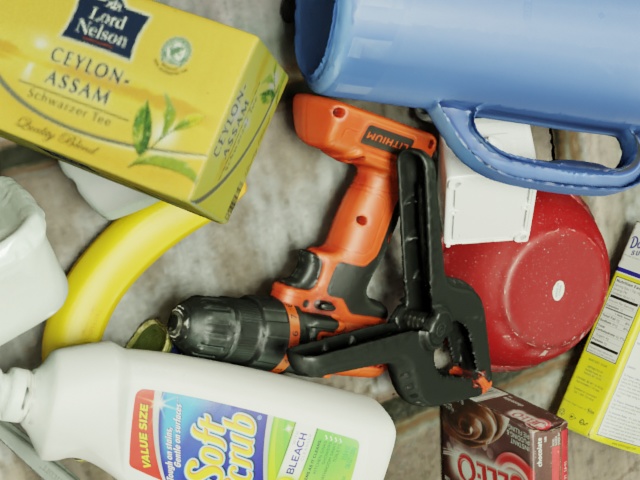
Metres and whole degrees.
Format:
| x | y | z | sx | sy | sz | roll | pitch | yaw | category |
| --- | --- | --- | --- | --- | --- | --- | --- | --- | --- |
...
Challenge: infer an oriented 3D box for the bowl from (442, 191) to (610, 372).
| x | y | z | sx | sy | sz | roll | pitch | yaw | category |
| --- | --- | --- | --- | --- | --- | --- | --- | --- | --- |
| 0.164 | 0.031 | 0.812 | 0.161 | 0.055 | 0.162 | -5 | 103 | -23 | bowl |

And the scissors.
| x | y | z | sx | sy | sz | roll | pitch | yaw | category |
| --- | --- | --- | --- | --- | --- | --- | --- | --- | --- |
| -0.142 | 0.186 | 0.656 | 0.201 | 0.016 | 0.096 | 28 | 66 | -10 | scissors |

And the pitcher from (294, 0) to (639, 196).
| x | y | z | sx | sy | sz | roll | pitch | yaw | category |
| --- | --- | --- | --- | --- | --- | --- | --- | --- | --- |
| 0.112 | -0.125 | 0.672 | 0.242 | 0.149 | 0.145 | 2 | 127 | -17 | pitcher |

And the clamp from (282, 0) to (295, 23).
| x | y | z | sx | sy | sz | roll | pitch | yaw | category |
| --- | --- | --- | --- | --- | --- | --- | --- | --- | --- |
| 0.050 | -0.195 | 0.719 | 0.120 | 0.039 | 0.171 | 15 | 102 | -29 | clamp |

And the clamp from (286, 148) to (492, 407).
| x | y | z | sx | sy | sz | roll | pitch | yaw | category |
| --- | --- | --- | --- | --- | --- | --- | --- | --- | --- |
| 0.061 | 0.062 | 0.725 | 0.164 | 0.036 | 0.210 | -54 | 137 | -20 | clamp |

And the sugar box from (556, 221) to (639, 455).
| x | y | z | sx | sy | sz | roll | pitch | yaw | category |
| --- | --- | --- | --- | --- | --- | --- | --- | --- | --- |
| 0.261 | 0.081 | 0.863 | 0.093 | 0.048 | 0.176 | 21 | 89 | -39 | sugar box |

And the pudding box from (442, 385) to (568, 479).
| x | y | z | sx | sy | sz | roll | pitch | yaw | category |
| --- | --- | --- | --- | --- | --- | --- | --- | --- | --- |
| 0.136 | 0.162 | 0.794 | 0.039 | 0.114 | 0.090 | -8 | 104 | -25 | pudding box |

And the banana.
| x | y | z | sx | sy | sz | roll | pitch | yaw | category |
| --- | --- | --- | --- | --- | --- | --- | --- | --- | --- |
| -0.124 | 0.026 | 0.692 | 0.069 | 0.037 | 0.197 | 33 | 80 | -11 | banana |

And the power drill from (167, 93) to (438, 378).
| x | y | z | sx | sy | sz | roll | pitch | yaw | category |
| --- | --- | --- | --- | --- | --- | --- | --- | --- | --- |
| -0.005 | 0.001 | 0.716 | 0.184 | 0.057 | 0.188 | 11 | 98 | -42 | power drill |

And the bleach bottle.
| x | y | z | sx | sy | sz | roll | pitch | yaw | category |
| --- | --- | --- | --- | --- | --- | --- | --- | --- | --- |
| -0.081 | 0.123 | 0.660 | 0.250 | 0.068 | 0.102 | 15 | 101 | -26 | bleach bottle |

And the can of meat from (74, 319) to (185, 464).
| x | y | z | sx | sy | sz | roll | pitch | yaw | category |
| --- | --- | --- | --- | --- | --- | --- | --- | --- | --- |
| -0.104 | 0.119 | 0.715 | 0.083 | 0.058 | 0.102 | 37 | 85 | -27 | can of meat |
